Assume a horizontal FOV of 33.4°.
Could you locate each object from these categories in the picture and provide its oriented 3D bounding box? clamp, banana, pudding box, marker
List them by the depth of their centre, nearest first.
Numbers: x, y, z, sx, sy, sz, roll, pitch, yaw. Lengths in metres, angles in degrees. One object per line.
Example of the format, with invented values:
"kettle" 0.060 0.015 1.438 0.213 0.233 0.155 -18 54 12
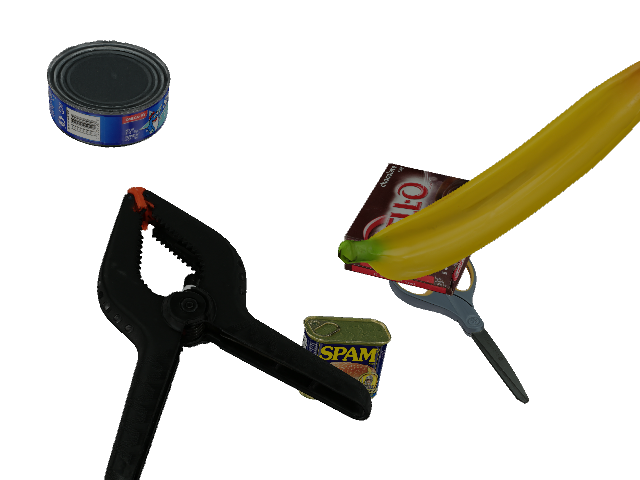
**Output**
"banana" 0.102 -0.029 0.582 0.198 0.037 0.069 -33 -12 0
"clamp" -0.071 0.051 0.665 0.164 0.210 0.036 -10 -33 -17
"pudding box" 0.078 -0.011 0.849 0.090 0.039 0.113 14 38 16
"marker" -0.126 0.061 1.002 0.020 0.020 0.121 0 21 1

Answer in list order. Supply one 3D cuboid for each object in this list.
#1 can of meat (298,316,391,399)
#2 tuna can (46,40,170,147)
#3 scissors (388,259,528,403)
"can of meat" 0.025 0.140 1.261 0.102 0.084 0.057 4 24 -14
"tuna can" -0.151 -0.105 0.764 0.086 0.034 0.086 5 44 -5
"scissors" 0.123 0.077 1.009 0.096 0.016 0.202 -5 45 -7
